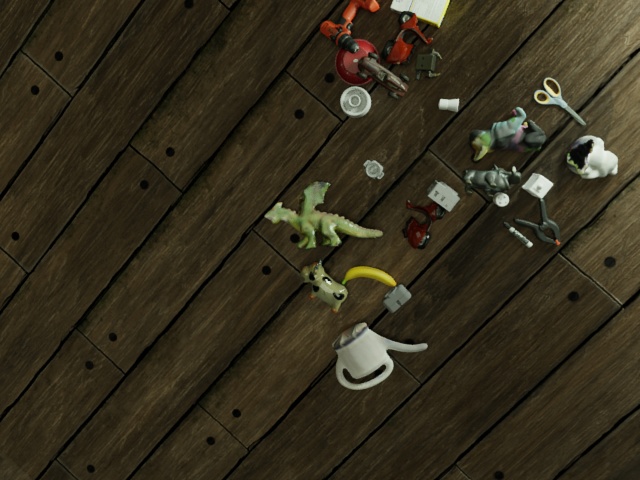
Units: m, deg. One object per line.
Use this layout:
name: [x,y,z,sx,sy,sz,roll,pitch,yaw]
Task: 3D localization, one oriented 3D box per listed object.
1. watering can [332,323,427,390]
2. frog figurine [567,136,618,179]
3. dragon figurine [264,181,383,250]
watering can: [0.191,0.397,1.861,0.345,0.104,0.224,-35,90,12]
frog figurine: [0.899,-0.268,1.691,0.159,0.123,0.137,4,90,-28]
dragon figurine: [0.006,-0.093,1.842,0.409,0.122,0.243,-10,87,9]
